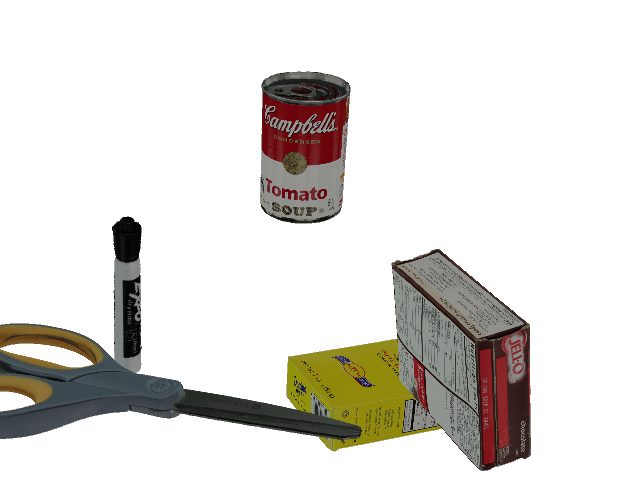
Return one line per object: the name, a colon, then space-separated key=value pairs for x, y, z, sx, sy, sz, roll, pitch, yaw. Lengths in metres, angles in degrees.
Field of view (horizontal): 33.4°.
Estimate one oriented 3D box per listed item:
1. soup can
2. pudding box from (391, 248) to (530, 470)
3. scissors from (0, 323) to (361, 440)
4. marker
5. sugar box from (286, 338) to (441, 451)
soup can: x=-0.014 y=-0.073 z=0.832 sx=0.068 sy=0.102 sz=0.068 roll=2 pitch=28 yaw=-1
pudding box: x=0.083 y=0.068 z=0.638 sx=0.039 sy=0.090 sz=0.114 roll=-14 pitch=27 yaw=-19
scissors: x=-0.091 y=0.079 z=0.494 sx=0.202 sy=0.016 sz=0.096 roll=15 pitch=28 yaw=27
marker: x=-0.130 y=0.038 z=0.721 sx=0.020 sy=0.121 sz=0.020 roll=4 pitch=31 yaw=-3
sugar box: x=0.070 y=0.119 z=0.881 sx=0.176 sy=0.048 sz=0.093 roll=-10 pitch=26 yaw=-22
